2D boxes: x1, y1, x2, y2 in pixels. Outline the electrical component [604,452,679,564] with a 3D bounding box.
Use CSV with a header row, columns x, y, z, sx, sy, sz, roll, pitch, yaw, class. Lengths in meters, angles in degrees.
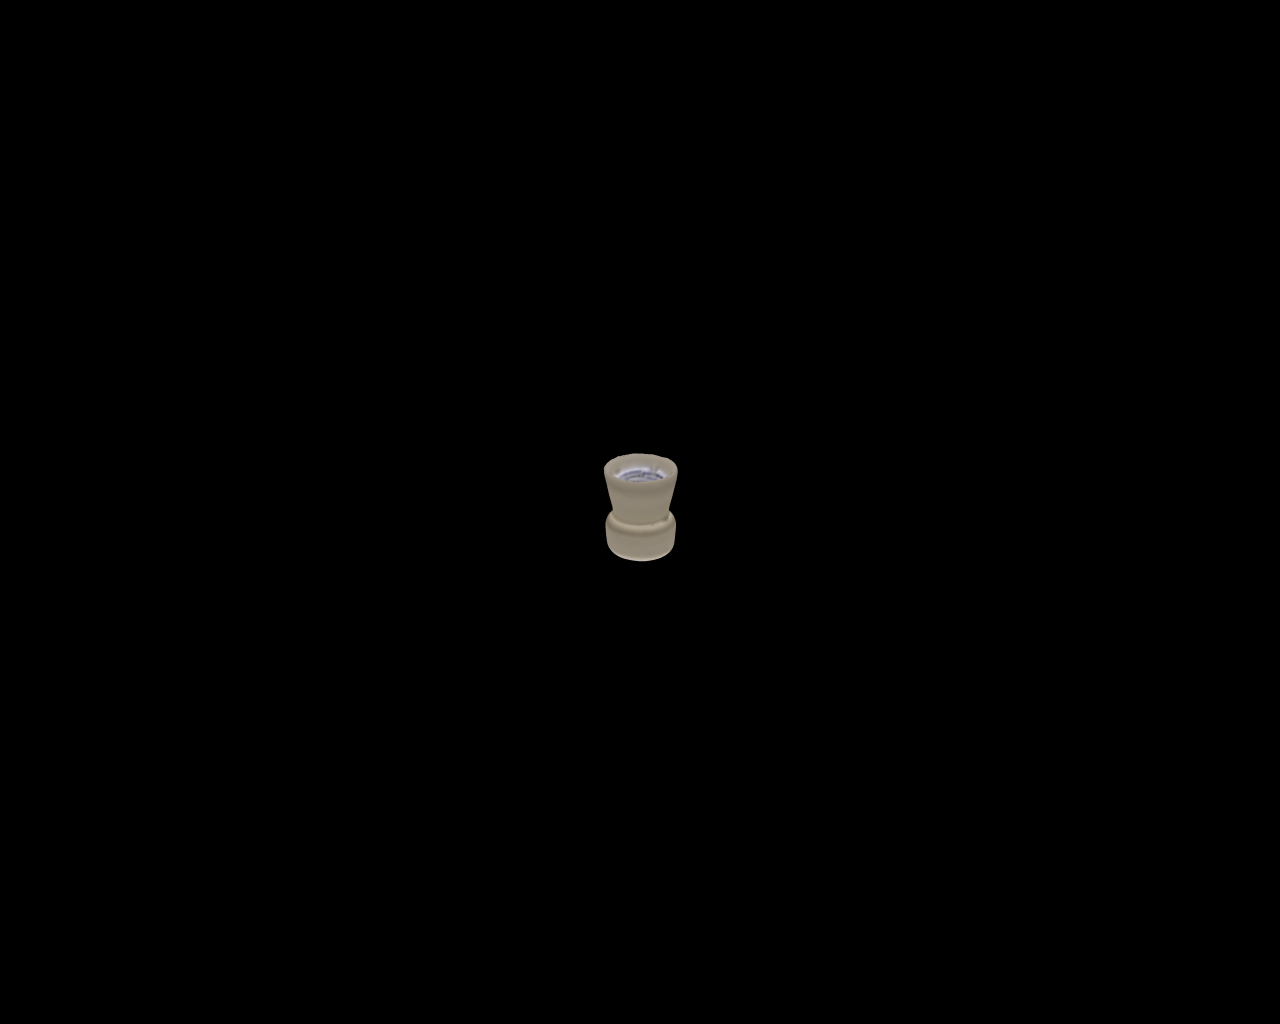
x,y,z,sx,sy,sz,roll,pitch,yaw,class
0.001,-0.003,0.650,0.045,0.055,0.045,0,27,0,electrical component
